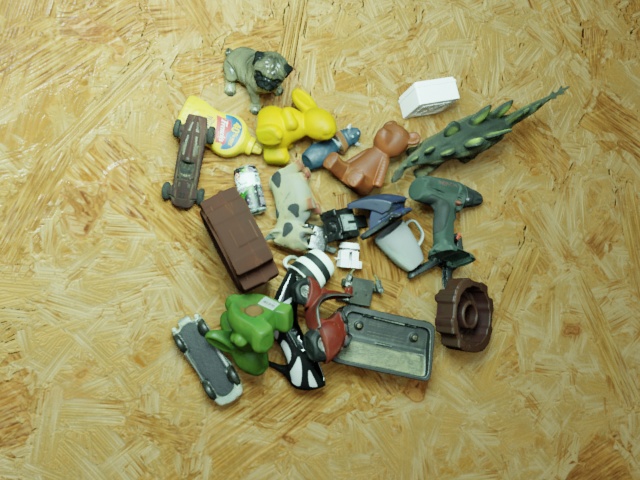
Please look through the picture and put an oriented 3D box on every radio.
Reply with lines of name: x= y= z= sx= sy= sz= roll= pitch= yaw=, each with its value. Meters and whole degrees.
radio: x=0.137 y=0.226 z=1.196 sx=0.230 sy=0.073 sz=0.131 roll=14 pitch=78 yaw=-10

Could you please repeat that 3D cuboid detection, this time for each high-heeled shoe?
high-heeled shoe: x=-0.036 y=0.195 z=1.142 sx=0.145 sy=0.086 sz=0.248 roll=14 pitch=99 yaw=10

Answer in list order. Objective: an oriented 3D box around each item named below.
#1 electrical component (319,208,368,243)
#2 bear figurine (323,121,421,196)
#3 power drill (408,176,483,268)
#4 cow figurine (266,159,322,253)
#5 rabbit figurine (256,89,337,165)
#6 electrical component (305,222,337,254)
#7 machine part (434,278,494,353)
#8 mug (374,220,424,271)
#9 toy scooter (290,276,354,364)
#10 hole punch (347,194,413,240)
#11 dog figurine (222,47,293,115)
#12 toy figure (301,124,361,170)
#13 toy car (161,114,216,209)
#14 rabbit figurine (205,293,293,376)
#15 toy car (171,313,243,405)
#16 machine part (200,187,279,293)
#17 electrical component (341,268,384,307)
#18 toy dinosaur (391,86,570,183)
electrical component: x=0.057 y=-0.037 z=1.229 sx=0.119 sy=0.048 sz=0.074 roll=-14 pitch=87 yaw=-55
bear figurine: x=0.124 y=-0.197 z=1.218 sx=0.196 sy=0.131 sz=0.120 roll=-50 pitch=57 yaw=6
power drill: x=0.307 y=-0.046 z=1.237 sx=0.232 sy=0.086 sz=0.207 roll=16 pitch=68 yaw=-33
cow figurine: x=-0.065 y=-0.066 z=1.183 sx=0.127 sy=0.085 sz=0.195 roll=-20 pitch=73 yaw=16
rabbit figurine: x=-0.046 y=-0.253 z=1.203 sx=0.173 sy=0.121 sz=0.162 roll=-4 pitch=49 yaw=13
electrical component: x=-0.003 y=-0.004 z=1.225 sx=0.094 sy=0.021 sz=0.063 roll=20 pitch=77 yaw=-2
machine part: x=0.330 y=0.171 z=1.227 sx=0.179 sy=0.056 sz=0.179 roll=5 pitch=83 yaw=-40
mug: x=0.197 y=0.012 z=1.246 sx=0.109 sy=0.081 sz=0.107 roll=-38 pitch=99 yaw=-19
toy scooter: x=0.021 y=0.157 z=1.118 sx=0.135 sy=0.075 sz=0.183 roll=-14 pitch=87 yaw=-27
hole punch: x=0.135 y=-0.069 z=1.208 sx=0.116 sy=0.142 sz=0.092 roll=-30 pitch=83 yaw=28
dog figurine: x=-0.144 y=-0.383 z=1.168 sx=0.172 sy=0.190 sz=0.121 roll=36 pitch=75 yaw=-4
toy figure: x=0.028 y=-0.219 z=1.250 sx=0.154 sy=0.064 sz=0.058 roll=-35 pitch=53 yaw=-20
toy car: x=-0.280 y=-0.165 z=1.148 sx=0.089 sy=0.053 sz=0.202 roll=13 pitch=101 yaw=-4
rabbit figurine: x=-0.148 y=0.200 z=1.073 sx=0.159 sy=0.170 sz=0.121 roll=17 pitch=32 yaw=14
toy car: x=-0.234 y=0.248 z=1.120 sx=0.073 sy=0.056 sz=0.201 roll=-32 pitch=88 yaw=-9
machine part: x=-0.168 y=0.005 z=1.096 sx=0.087 sy=0.201 sz=0.201 roll=-27 pitch=89 yaw=-11
electrical component: x=0.092 y=0.110 z=1.219 sx=0.102 sy=0.045 sz=0.078 roll=18 pitch=76 yaw=-10
toy dinosaur: x=0.365 y=-0.247 z=1.259 sx=0.471 sy=0.198 sz=0.105 roll=-30 pitch=92 yaw=-14
